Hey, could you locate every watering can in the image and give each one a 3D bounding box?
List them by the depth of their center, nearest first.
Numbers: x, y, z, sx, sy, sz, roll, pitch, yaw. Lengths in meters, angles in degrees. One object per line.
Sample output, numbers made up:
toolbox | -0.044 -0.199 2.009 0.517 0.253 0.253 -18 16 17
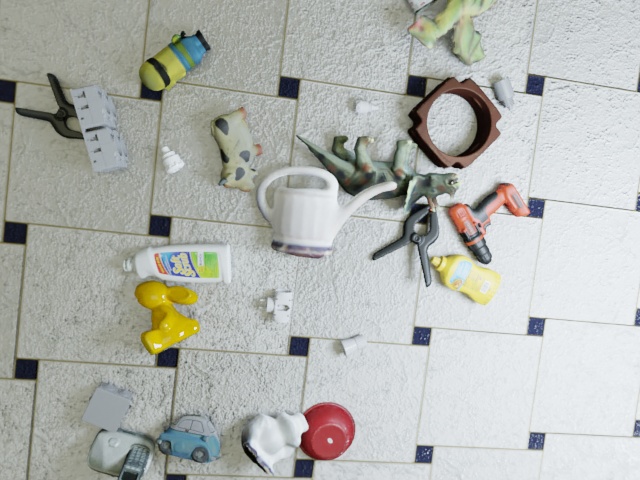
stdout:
watering can | 0.004 -0.063 1.250 0.348 0.223 0.104 7 7 15

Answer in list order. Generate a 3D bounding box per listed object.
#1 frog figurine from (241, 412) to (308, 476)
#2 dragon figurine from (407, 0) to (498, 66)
frog figurine | -0.116 0.494 1.313 0.162 0.137 0.120 -42 -1 -32
dragon figurine | 0.392 -0.569 1.304 0.413 0.238 0.124 -16 33 -28
